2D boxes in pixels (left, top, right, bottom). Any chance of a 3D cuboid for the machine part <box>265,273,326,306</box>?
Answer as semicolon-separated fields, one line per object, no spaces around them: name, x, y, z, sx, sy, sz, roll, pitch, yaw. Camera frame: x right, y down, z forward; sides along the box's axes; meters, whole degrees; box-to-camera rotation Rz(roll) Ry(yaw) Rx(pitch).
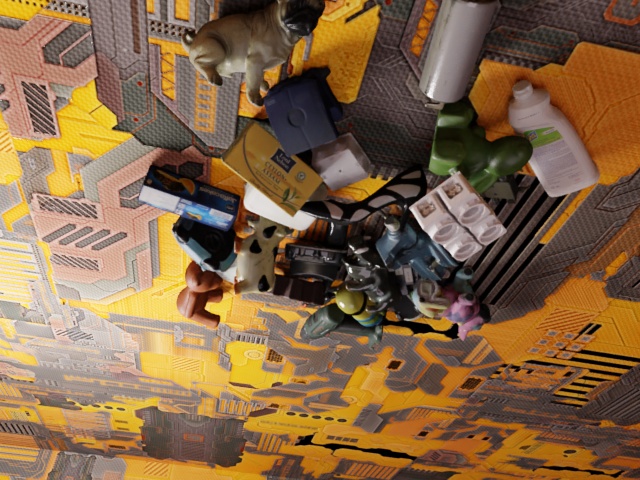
machine part;-0.074;0.114;1.301;0.179;0.056;0.179;12;174;1

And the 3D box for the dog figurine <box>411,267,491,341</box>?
dog figurine;0.334;0.173;1.361;0.192;0.108;0.219;-7;142;11

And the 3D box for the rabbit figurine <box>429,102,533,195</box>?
rabbit figurine;0.283;-0.144;0.956;0.170;0.121;0.159;10;150;10

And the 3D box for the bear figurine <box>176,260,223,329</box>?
bear figurine;-0.285;0.119;1.344;0.132;0.120;0.195;17;133;-21

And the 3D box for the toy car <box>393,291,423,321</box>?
toy car;0.200;0.143;1.373;0.073;0.056;0.201;-26;129;24

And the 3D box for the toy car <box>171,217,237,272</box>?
toy car;-0.269;0.005;1.215;0.161;0.109;0.103;39;148;-23

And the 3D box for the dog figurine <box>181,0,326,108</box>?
dog figurine;-0.103;-0.327;0.818;0.172;0.121;0.190;20;124;-23

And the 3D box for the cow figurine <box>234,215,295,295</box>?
cow figurine;-0.127;0.023;1.186;0.127;0.085;0.194;2;102;-12

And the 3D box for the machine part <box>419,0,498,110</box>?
machine part;0.209;-0.300;0.823;0.079;0.079;0.243;6;139;-2

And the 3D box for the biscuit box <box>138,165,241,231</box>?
biscuit box;-0.272;-0.086;1.133;0.202;0.063;0.059;19;138;-18

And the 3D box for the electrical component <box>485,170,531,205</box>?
electrical component;0.366;-0.112;1.065;0.078;0.045;0.102;6;148;46

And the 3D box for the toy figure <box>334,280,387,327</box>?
toy figure;0.107;0.165;1.342;0.082;0.089;0.180;-35;131;9

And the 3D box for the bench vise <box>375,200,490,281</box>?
bench vise;0.243;-0.019;1.136;0.240;0.129;0.223;-38;118;14

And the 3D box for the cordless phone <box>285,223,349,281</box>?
cordless phone;-0.003;-0.004;1.213;0.147;0.089;0.184;8;129;-3

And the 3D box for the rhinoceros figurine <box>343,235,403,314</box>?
rhinoceros figurine;0.114;0.076;1.199;0.112;0.073;0.190;-26;107;25

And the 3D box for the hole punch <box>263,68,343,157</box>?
hole punch;-0.030;-0.219;0.936;0.142;0.092;0.115;-15;133;27

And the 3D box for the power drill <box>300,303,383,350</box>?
power drill;0.062;0.245;1.495;0.207;0.086;0.232;17;149;-6

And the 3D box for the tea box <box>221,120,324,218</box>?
tea box;-0.090;-0.133;1.006;0.169;0.068;0.098;37;94;-20

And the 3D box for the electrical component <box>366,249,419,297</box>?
electrical component;0.163;0.072;1.258;0.134;0.058;0.114;-5;116;16

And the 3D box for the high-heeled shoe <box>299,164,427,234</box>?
high-heeled shoe;0.084;-0.097;1.057;0.249;0.145;0.086;11;176;2
